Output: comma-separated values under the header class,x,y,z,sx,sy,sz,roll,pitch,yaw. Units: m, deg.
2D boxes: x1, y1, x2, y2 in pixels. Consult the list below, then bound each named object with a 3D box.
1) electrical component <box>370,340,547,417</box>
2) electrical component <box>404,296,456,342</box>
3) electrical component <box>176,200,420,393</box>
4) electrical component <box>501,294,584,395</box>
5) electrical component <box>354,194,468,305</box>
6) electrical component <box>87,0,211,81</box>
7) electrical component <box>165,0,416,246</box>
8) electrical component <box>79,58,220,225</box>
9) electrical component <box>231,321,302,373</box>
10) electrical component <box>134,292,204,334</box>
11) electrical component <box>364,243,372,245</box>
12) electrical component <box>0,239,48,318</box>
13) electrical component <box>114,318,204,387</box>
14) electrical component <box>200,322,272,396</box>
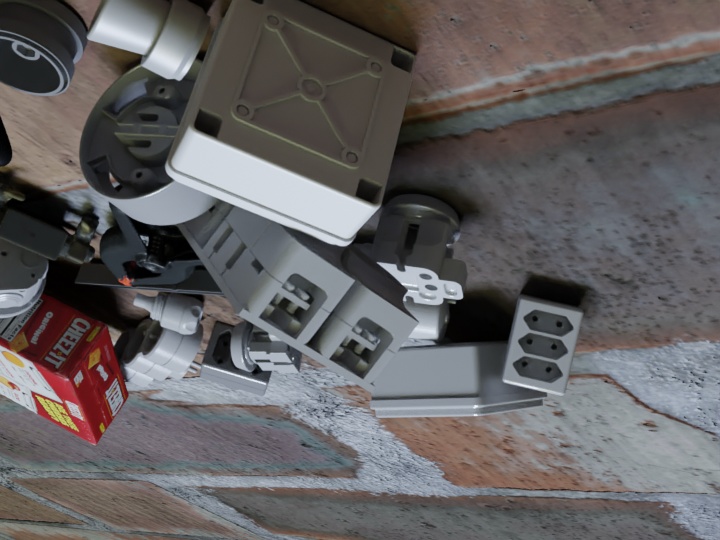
class,x,y,z,sx,sy,sz,roll,pitch,yaw
electrical component,0.080,0.088,0.882,0.109,0.056,0.109,-7,174,38
electrical component,0.036,0.033,0.857,0.078,0.040,0.040,7,153,16
electrical component,-0.048,-0.012,0.688,0.105,0.060,0.186,34,-173,-33
electrical component,0.138,0.055,0.827,0.047,0.065,0.077,13,-177,5
electrical component,0.037,-0.015,0.740,0.078,0.057,0.058,7,153,15
electrical component,-0.117,-0.135,0.595,0.055,0.045,0.045,25,152,-21
electrical component,-0.035,-0.084,0.582,0.109,0.108,0.056,22,151,-14
electrical component,-0.122,-0.078,0.655,0.099,0.099,0.064,7,159,16
electrical component,-0.086,0.069,0.989,0.055,0.048,0.066,-1,151,15
electrical component,-0.176,0.036,0.980,0.061,0.035,0.035,18,154,-1
electrical component,0.000,0.000,0.807,0.062,0.048,0.048,16,155,15
electrical component,-0.308,-0.004,0.923,0.080,0.080,0.051,22,148,-14
electrical component,-0.189,0.085,1.066,0.074,0.052,0.138,28,151,-25
electrical component,-0.119,0.094,1.051,0.066,0.047,0.076,17,153,-4
